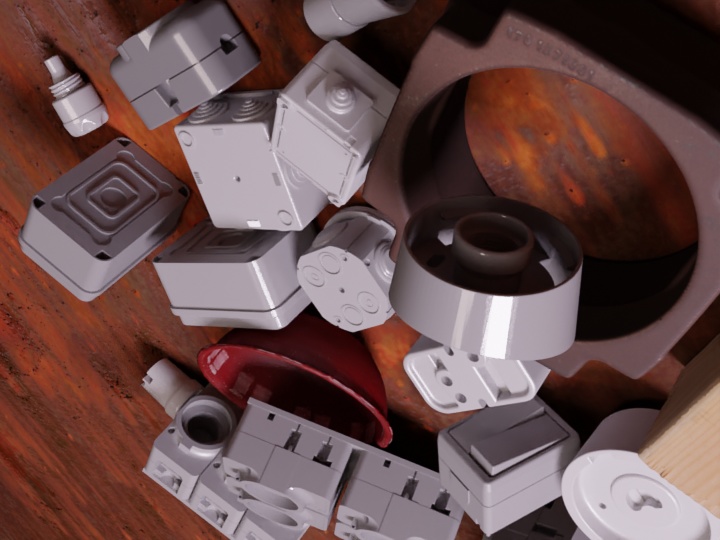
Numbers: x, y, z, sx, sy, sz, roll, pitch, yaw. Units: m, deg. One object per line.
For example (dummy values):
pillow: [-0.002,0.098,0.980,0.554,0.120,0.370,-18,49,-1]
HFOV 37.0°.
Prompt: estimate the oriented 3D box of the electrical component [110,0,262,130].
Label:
electrical component: [-0.121,-0.142,0.726,0.095,0.053,0.059,-16,113,45]

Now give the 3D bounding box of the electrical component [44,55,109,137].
electrical component: [-0.221,-0.135,0.824,0.035,0.035,0.061,-10,115,42]

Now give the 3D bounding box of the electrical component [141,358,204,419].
electrical component: [-0.173,0.109,0.992,0.046,0.040,0.040,40,139,12]

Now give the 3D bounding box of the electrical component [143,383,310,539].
electrical component: [-0.104,0.180,0.960,0.150,0.089,0.061,36,139,7]

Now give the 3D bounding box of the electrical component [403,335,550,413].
electrical component: [0.085,0.054,0.729,0.095,0.059,0.053,-17,113,45]

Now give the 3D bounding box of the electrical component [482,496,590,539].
electrical component: [0.137,0.247,0.830,0.062,0.089,0.150,13,131,30]

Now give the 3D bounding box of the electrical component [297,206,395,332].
electrical component: [0.000,0.000,0.755,0.080,0.051,0.080,21,135,23]

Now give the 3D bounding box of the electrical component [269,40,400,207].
electrical component: [-0.011,-0.094,0.659,0.062,0.061,0.096,38,161,5]

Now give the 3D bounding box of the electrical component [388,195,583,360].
electrical component: [0.065,0.006,0.550,0.099,0.099,0.064,22,129,22]

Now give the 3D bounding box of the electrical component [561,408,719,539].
electrical component: [0.196,0.141,0.716,0.108,0.060,0.108,21,134,23]

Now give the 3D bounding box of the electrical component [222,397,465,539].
electrical component: [-0.014,0.180,0.863,0.186,0.060,0.105,21,154,7]

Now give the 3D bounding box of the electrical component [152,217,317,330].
electrical component: [-0.087,0.000,0.803,0.113,0.078,0.057,0,121,38]

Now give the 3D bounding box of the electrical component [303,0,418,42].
electrical component: [-0.003,-0.160,0.630,0.065,0.044,0.044,-16,114,49]

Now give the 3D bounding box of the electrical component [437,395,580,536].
electrical component: [0.109,0.127,0.752,0.062,0.096,0.061,44,150,45]

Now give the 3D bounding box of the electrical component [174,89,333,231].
electrical component: [-0.073,-0.075,0.749,0.100,0.048,0.099,3,126,36]

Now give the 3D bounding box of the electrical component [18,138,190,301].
electrical component: [-0.196,-0.039,0.827,0.078,0.113,0.057,39,136,4]
